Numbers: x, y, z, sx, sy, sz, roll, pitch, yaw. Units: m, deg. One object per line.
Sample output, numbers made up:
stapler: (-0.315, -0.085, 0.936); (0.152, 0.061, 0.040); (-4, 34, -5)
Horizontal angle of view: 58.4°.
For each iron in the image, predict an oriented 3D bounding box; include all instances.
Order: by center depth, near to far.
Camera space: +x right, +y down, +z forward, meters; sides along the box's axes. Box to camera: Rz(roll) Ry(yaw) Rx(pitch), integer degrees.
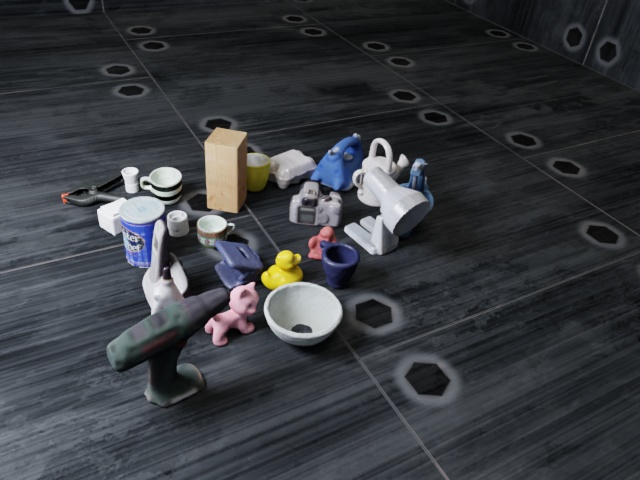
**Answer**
iron: (0.077, -0.254, 1.741); (0.118, 0.141, 0.259); (22, 40, 20)

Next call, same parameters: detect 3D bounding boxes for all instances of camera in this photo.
camera: (-0.009, -0.116, 1.584); (0.143, 0.101, 0.137); (5, 38, -1)

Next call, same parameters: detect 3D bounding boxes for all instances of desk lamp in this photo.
desk lamp: (0.166, -0.066, 1.453); (0.118, 0.214, 0.202); (-23, 46, -32)

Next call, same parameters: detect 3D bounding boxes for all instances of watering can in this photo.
watering can: (0.175, -0.205, 1.649); (0.100, 0.194, 0.173); (31, 44, 28)

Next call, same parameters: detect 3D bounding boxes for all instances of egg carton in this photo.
egg carton: (-0.089, -0.216, 1.727); (0.107, 0.069, 0.151); (34, 46, 31)

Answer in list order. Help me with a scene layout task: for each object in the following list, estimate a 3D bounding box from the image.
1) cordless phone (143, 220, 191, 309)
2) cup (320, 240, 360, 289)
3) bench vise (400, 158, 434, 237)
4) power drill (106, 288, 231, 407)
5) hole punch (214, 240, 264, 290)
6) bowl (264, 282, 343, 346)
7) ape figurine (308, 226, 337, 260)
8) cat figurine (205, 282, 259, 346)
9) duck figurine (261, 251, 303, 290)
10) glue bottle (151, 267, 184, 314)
cordless phone: (-0.334, 0.061, 1.239); (0.094, 0.185, 0.147); (-16, 43, -26)
cup: (0.036, 0.061, 1.367); (0.092, 0.095, 0.117); (-25, 47, -34)
bench vise: (0.249, -0.143, 1.559); (0.121, 0.220, 0.207); (6, 38, 0)
power drill: (-0.266, 0.200, 1.050); (0.230, 0.208, 0.075); (-21, 45, -31)
hole punch: (-0.192, 0.047, 1.355); (0.101, 0.091, 0.108); (-17, 43, -27)
bowl: (-0.038, 0.171, 1.231); (0.167, 0.075, 0.167); (4, 38, -3)
ape figurine: (0.013, 0.005, 1.438); (0.076, 0.092, 0.077); (-20, 45, -30)
cat figurine: (-0.179, 0.145, 1.208); (0.128, 0.118, 0.067); (-24, 47, -33)
duck figurine: (-0.088, 0.065, 1.351); (0.105, 0.086, 0.077); (-17, 43, -27)
glue bottle: (-0.310, 0.122, 1.174); (0.078, 0.173, 0.037); (-5, 39, -14)
